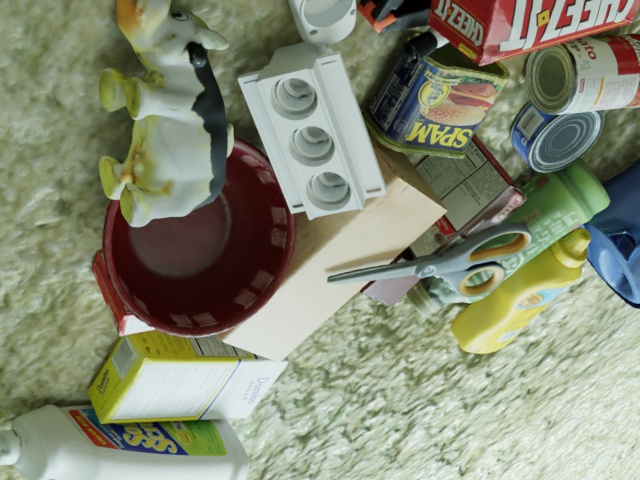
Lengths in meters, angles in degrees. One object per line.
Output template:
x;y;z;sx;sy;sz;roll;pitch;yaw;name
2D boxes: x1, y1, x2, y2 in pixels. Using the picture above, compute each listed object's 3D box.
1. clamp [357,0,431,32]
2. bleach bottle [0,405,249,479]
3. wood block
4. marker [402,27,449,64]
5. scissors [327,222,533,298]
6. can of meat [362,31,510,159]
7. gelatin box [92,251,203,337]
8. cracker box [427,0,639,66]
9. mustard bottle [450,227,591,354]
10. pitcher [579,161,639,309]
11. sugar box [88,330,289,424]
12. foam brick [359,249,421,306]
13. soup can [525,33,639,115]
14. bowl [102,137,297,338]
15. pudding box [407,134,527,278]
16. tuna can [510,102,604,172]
0.110;-0.210;0.809;0.171;0.039;0.120;-37;139;9;clamp
-0.193;0.203;1.018;0.250;0.103;0.068;9;123;-43;bleach bottle
-0.007;0.001;0.927;0.206;0.090;0.090;-43;143;15;wood block
0.110;-0.172;0.840;0.121;0.020;0.020;-35;147;-23;marker
0.098;0.034;0.951;0.201;0.016;0.096;-18;141;-15;scissors
0.097;-0.120;0.889;0.101;0.057;0.084;3;130;-38;can of meat
-0.136;0.038;0.890;0.089;0.073;0.030;-10;140;-28;gelatin box
0.177;-0.239;0.741;0.163;0.072;0.214;-19;140;-28;cracker box
0.226;0.049;1.150;0.096;0.058;0.192;-11;151;-39;mustard bottle
0.392;-0.045;1.145;0.243;0.149;0.145;-35;125;-1;pitcher
-0.125;0.132;1.035;0.175;0.048;0.093;5;130;-45;sugar box
0.053;0.014;0.996;0.051;0.078;0.052;-45;142;15;foam brick
0.243;-0.148;0.952;0.102;0.068;0.069;-8;138;-28;soup can
-0.101;-0.007;0.844;0.161;0.055;0.162;-6;103;-27;bowl
0.119;-0.036;0.975;0.114;0.090;0.039;-42;142;14;pudding box
0.227;-0.106;1.018;0.086;0.034;0.086;-20;143;-16;tuna can
